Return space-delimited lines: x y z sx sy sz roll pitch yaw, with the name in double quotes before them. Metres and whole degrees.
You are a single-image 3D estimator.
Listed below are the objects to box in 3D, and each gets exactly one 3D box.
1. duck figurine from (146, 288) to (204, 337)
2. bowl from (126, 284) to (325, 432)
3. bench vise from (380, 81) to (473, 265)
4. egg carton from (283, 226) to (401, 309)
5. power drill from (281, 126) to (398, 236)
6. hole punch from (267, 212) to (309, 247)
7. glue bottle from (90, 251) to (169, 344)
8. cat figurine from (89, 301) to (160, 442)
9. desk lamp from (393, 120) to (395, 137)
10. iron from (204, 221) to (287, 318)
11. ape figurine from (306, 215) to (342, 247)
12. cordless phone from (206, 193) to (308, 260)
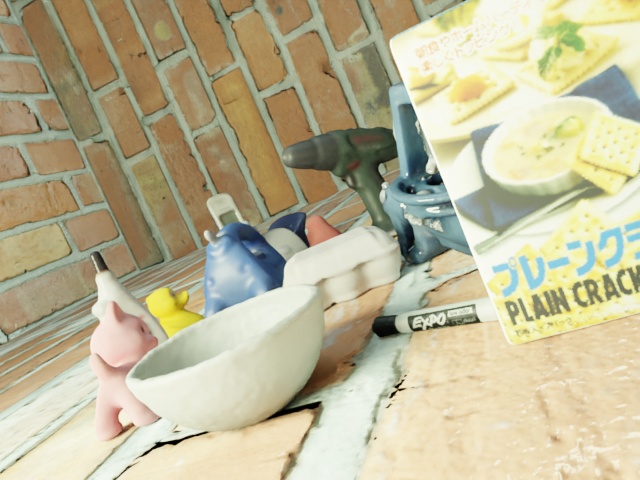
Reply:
"duck figurine" -0.231 0.116 0.861 0.105 0.086 0.077 -28 8 -31
"bowl" -0.062 0.102 0.459 0.167 0.075 0.167 -23 7 3
"bench vise" 0.108 -0.077 0.658 0.122 0.220 0.206 -29 9 -37
"egg carton" 0.026 0.035 0.706 0.150 0.069 0.107 -24 7 -1
"power drill" 0.065 -0.093 0.970 0.230 0.208 0.075 -28 8 -30
"hole punch" -0.072 -0.001 1.212 0.108 0.091 0.101 -19 9 34
"glue bottle" -0.243 0.094 0.707 0.037 0.173 0.078 -17 9 39
"cat figurine" -0.203 0.123 0.587 0.067 0.118 0.128 -23 7 1
"desk lamp" 0.193 -0.152 0.976 0.118 0.213 0.203 -23 7 3
"iron" -0.106 0.032 0.863 0.118 0.141 0.258 -22 7 10
"ape figurine" 0.008 0.003 0.908 0.078 0.092 0.076 -26 8 -23
"cordless phone" -0.117 -0.012 1.046 0.148 0.185 0.094 -28 9 -34
